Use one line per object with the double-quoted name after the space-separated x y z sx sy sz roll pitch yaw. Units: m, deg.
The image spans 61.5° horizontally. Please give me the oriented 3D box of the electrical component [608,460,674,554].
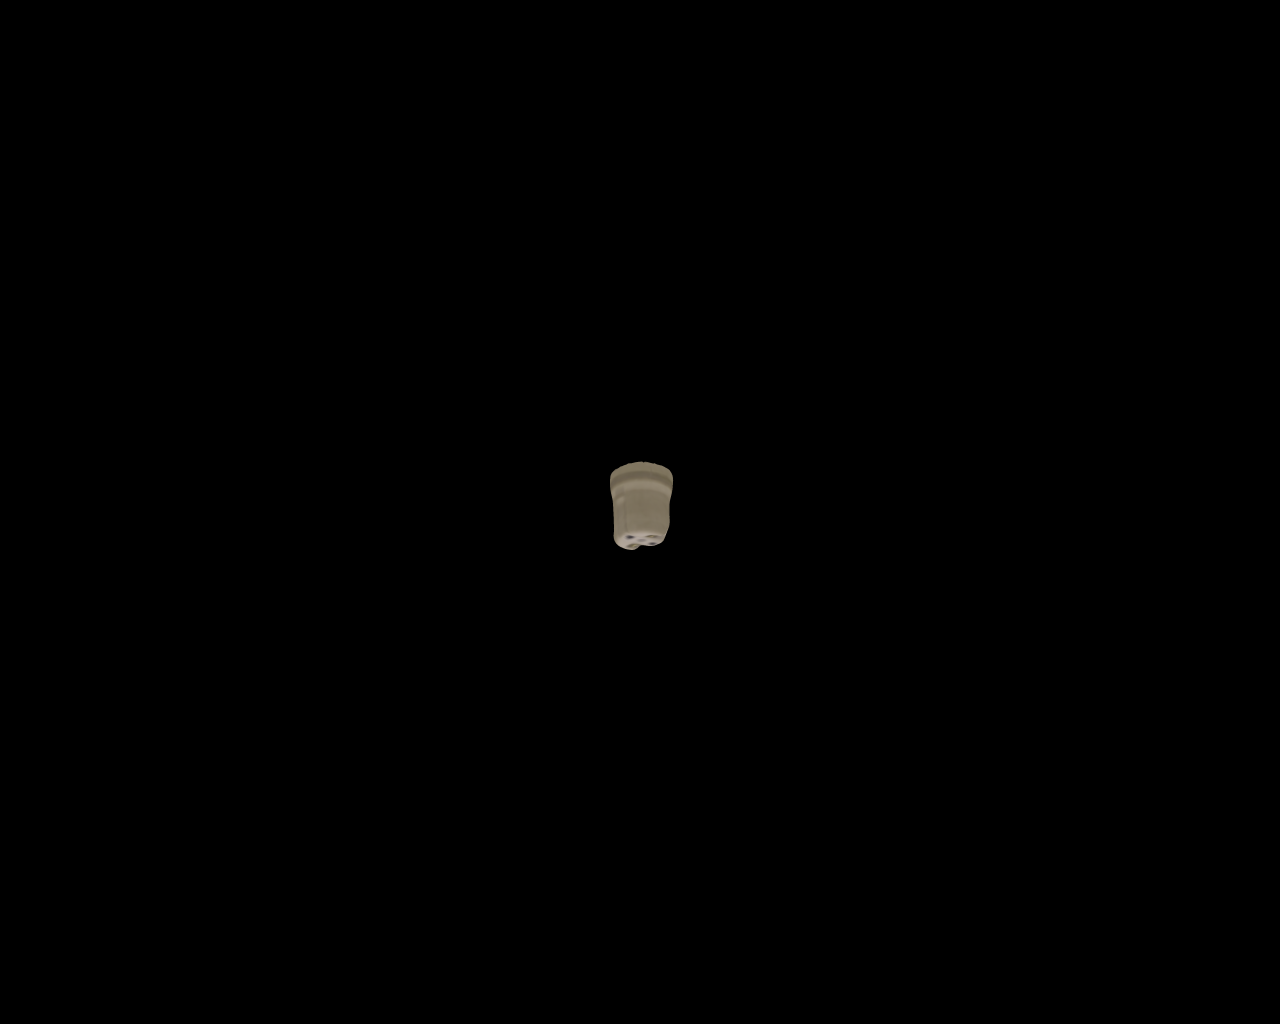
0.001 -0.003 0.650 0.040 0.046 0.040 0 -26 0 "electrical component"
